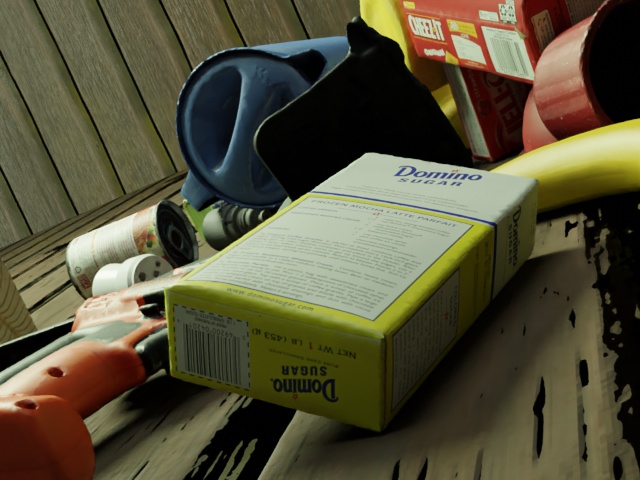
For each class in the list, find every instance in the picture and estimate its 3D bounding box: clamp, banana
[{"bbox_3d":[-0.133,0.057,0.713,0.210,0.036,0.164,-24,9,-5],"label":"clamp"},{"bbox_3d":[0.137,-0.034,0.533,0.069,0.037,0.198,-27,9,-24],"label":"banana"}]

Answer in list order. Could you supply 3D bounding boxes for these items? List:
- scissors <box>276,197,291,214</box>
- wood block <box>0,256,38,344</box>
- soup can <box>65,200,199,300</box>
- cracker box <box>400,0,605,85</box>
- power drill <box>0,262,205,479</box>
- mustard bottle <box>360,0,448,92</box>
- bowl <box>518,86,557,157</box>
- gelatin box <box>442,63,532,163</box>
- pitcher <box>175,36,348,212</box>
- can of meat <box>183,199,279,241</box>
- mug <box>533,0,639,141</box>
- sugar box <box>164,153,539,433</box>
[{"bbox_3d":[-0.023,0.006,0.687,0.096,0.016,0.201,-9,27,37],"label":"scissors"},{"bbox_3d":[-0.338,0.089,0.892,0.207,0.091,0.090,-17,11,39],"label":"wood block"},{"bbox_3d":[-0.171,0.013,0.970,0.102,0.068,0.068,-21,9,20],"label":"soup can"},{"bbox_3d":[0.185,-0.191,0.747,0.213,0.072,0.164,-29,26,-14],"label":"cracker box"},{"bbox_3d":[-0.089,0.063,0.507,0.185,0.057,0.187,-15,11,34],"label":"power drill"},{"bbox_3d":[0.130,-0.183,0.867,0.191,0.096,0.058,-20,2,-26],"label":"mustard bottle"},{"bbox_3d":[0.204,-0.108,0.742,0.162,0.055,0.162,-24,9,4],"label":"bowl"},{"bbox_3d":[0.142,-0.114,0.824,0.073,0.089,0.030,-27,18,-17],"label":"gelatin box"},{"bbox_3d":[-0.025,-0.113,0.968,0.149,0.145,0.242,3,16,21],"label":"pitcher"},{"bbox_3d":[-0.083,-0.038,1.080,0.083,0.057,0.102,-30,9,-19],"label":"can of meat"},{"bbox_3d":[0.188,-0.092,0.623,0.117,0.093,0.081,6,-3,-12],"label":"mug"},{"bbox_3d":[0.022,0.012,0.451,0.093,0.048,0.175,11,23,26],"label":"sugar box"}]
